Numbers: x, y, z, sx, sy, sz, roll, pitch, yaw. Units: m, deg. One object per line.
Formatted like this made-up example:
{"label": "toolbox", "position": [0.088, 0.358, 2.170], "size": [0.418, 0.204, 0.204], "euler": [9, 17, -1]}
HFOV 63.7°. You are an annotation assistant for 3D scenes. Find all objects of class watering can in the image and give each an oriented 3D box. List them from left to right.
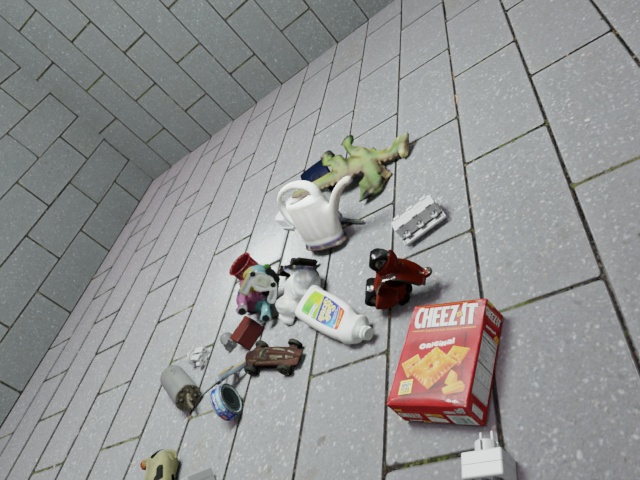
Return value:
{"label": "watering can", "position": [0.004, -0.074, 1.466], "size": [0.106, 0.222, 0.346], "euler": [-41, 22, -33]}

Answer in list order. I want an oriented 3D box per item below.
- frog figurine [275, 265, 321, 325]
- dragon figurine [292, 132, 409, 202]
{"label": "frog figurine", "position": [-0.058, 0.149, 1.397], "size": [0.136, 0.123, 0.160], "euler": [167, 105, -64]}
{"label": "dragon figurine", "position": [0.110, -0.206, 1.617], "size": [0.410, 0.120, 0.247], "euler": [-39, 37, 2]}
